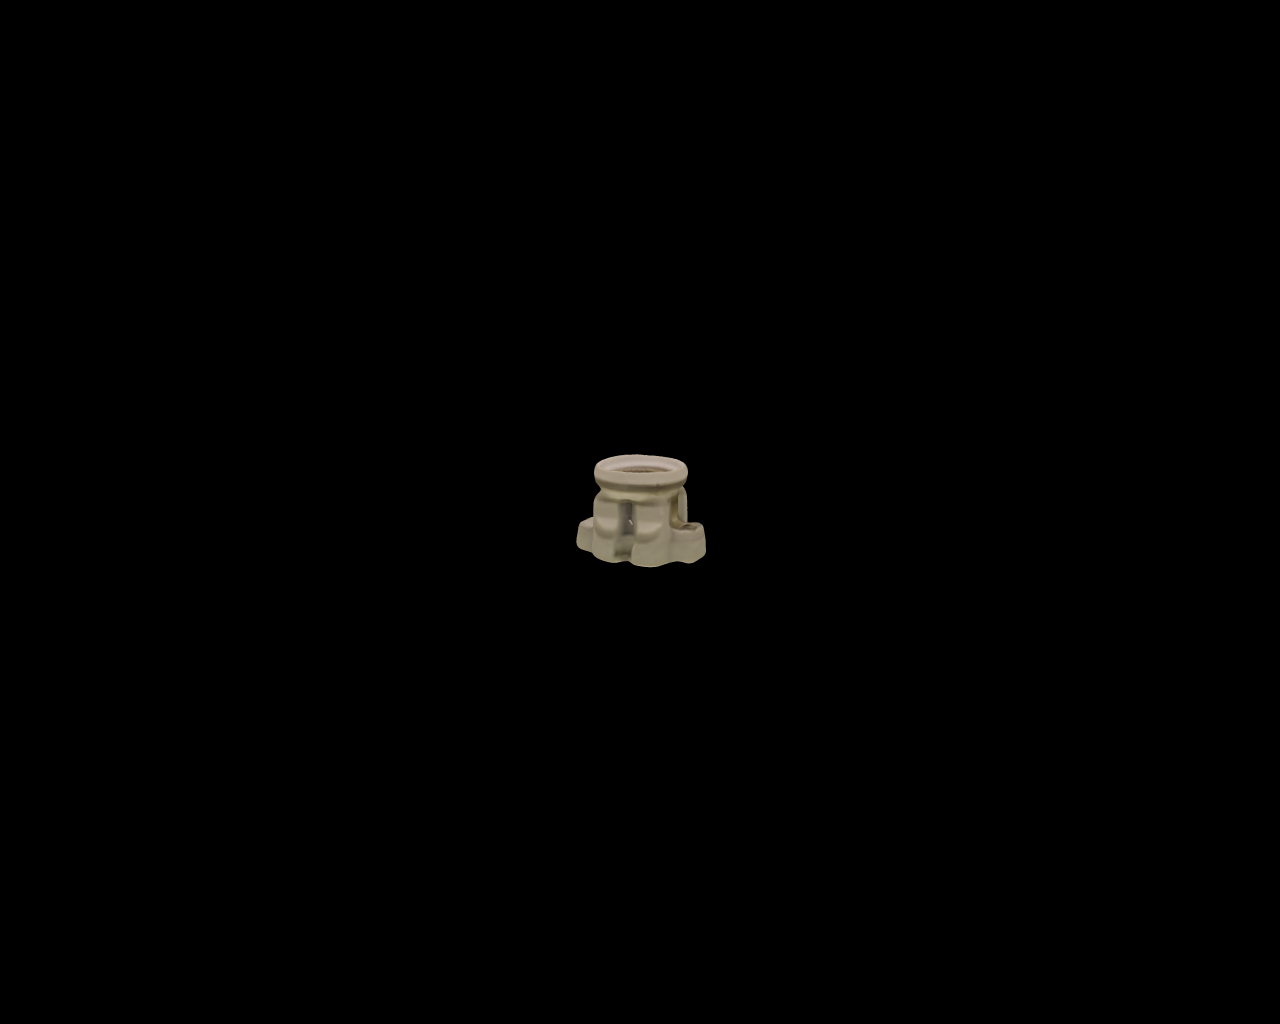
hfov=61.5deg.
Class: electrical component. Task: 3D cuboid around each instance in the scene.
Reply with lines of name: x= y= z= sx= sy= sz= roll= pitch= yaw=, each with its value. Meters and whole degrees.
electrical component: x=0.001 y=-0.003 z=0.650 sx=0.078 sy=0.057 sz=0.058 roll=6 pitch=16 yaw=22
